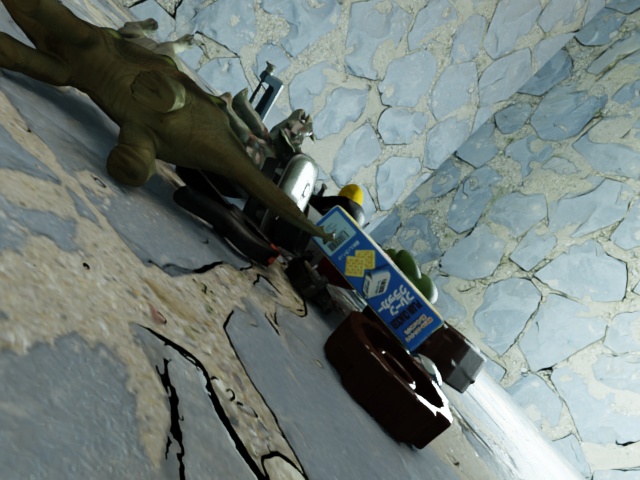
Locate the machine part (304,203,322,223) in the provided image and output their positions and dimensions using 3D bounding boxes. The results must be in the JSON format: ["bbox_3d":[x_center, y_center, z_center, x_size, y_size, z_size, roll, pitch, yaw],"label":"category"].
[{"bbox_3d":[-0.002,-0.003,1.067,0.243,0.079,0.079,39,9,-39],"label":"machine part"}]

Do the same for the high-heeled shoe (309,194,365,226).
[{"bbox_3d":[-0.014,-0.073,1.144,0.249,0.086,0.145,21,-18,24],"label":"high-heeled shoe"}]

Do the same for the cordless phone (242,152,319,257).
[{"bbox_3d":[-0.036,-0.050,0.744,0.088,0.146,0.184,25,-1,-21],"label":"cordless phone"}]

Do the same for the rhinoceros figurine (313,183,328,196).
[{"bbox_3d":[-0.036,-0.095,1.308,0.073,0.112,0.190,1,52,-41],"label":"rhinoceros figurine"}]

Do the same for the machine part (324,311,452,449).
[{"bbox_3d":[0.079,0.163,0.640,0.179,0.056,0.179,44,7,-7],"label":"machine part"}]

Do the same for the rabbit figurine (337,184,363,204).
[{"bbox_3d":[0.053,-0.068,1.406,0.122,0.173,0.162,44,9,25],"label":"rabbit figurine"}]

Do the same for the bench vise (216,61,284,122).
[{"bbox_3d":[-0.150,-0.278,1.211,0.223,0.240,0.129,21,23,-35],"label":"bench vise"}]

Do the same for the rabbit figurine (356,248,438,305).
[{"bbox_3d":[0.162,0.074,1.101,0.170,0.121,0.159,22,-18,18],"label":"rabbit figurine"}]

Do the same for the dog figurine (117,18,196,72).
[{"bbox_3d":[-0.302,-0.284,0.905,0.172,0.121,0.191,5,39,-3],"label":"dog figurine"}]

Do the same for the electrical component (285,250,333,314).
[{"bbox_3d":[-0.014,0.054,0.770,0.078,0.045,0.102,41,7,-23],"label":"electrical component"}]

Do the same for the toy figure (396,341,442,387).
[{"bbox_3d":[0.123,0.184,0.789,0.154,0.058,0.064,39,-13,-37],"label":"toy figure"}]

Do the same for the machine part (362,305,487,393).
[{"bbox_3d":[0.188,0.174,0.973,0.201,0.087,0.201,36,-1,43],"label":"machine part"}]

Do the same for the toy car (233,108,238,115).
[{"bbox_3d":[-0.127,-0.191,1.051,0.202,0.053,0.089,47,42,-30],"label":"toy car"}]

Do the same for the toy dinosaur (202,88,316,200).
[{"bbox_3d":[-0.125,-0.131,0.865,0.192,0.131,0.405,54,27,-10],"label":"toy dinosaur"}]

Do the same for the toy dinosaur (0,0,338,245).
[{"bbox_3d":[-0.163,-0.135,0.573,0.471,0.105,0.198,43,17,-6],"label":"toy dinosaur"}]
